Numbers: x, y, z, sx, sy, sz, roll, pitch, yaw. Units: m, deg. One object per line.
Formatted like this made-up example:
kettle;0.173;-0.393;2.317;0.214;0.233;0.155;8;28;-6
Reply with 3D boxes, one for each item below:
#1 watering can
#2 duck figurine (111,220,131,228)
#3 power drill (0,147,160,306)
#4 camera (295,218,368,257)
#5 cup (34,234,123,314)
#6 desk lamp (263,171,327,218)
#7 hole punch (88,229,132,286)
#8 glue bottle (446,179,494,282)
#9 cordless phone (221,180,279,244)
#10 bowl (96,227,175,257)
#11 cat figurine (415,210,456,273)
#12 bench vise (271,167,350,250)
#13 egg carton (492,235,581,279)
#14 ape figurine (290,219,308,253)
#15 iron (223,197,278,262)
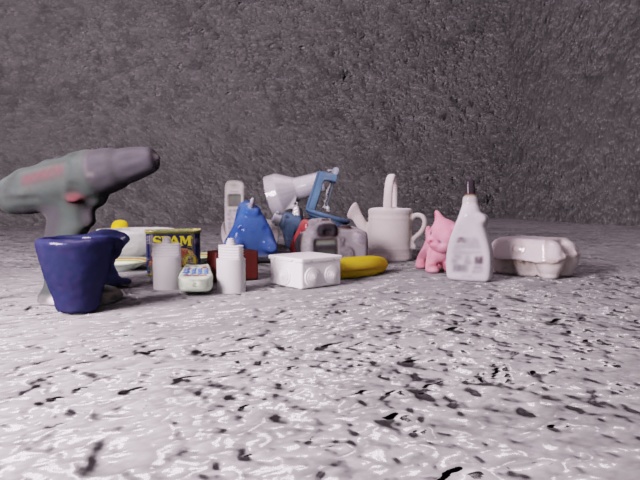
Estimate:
watering can;0.150;-0.052;1.292;0.173;0.194;0.101;0;4;-4
duck figurine;-0.499;-0.007;1.420;0.077;0.086;0.105;1;5;15
power drill;-0.321;-0.020;0.773;0.229;0.208;0.076;1;5;8
camera;0.011;0.004;1.172;0.143;0.101;0.136;-2;5;-20
cup;-0.295;0.041;0.720;0.091;0.095;0.118;2;5;26
desk lamp;-0.057;-0.086;1.613;0.203;0.213;0.118;0;4;6
hole punch;-0.358;0.030;0.890;0.108;0.091;0.101;3;5;34
glue bottle;0.255;-0.017;0.973;0.078;0.173;0.037;2;5;27
cordless phone;-0.180;-0.060;1.465;0.148;0.185;0.094;-1;5;-11
bowl;-0.400;0.012;1.249;0.167;0.075;0.167;0;4;0
cat figurine;0.228;0.001;1.094;0.067;0.118;0.127;-1;4;-10
bench vise;-0.013;-0.078;1.471;0.208;0.220;0.121;-2;5;-24
egg carton;0.387;0.029;1.048;0.107;0.069;0.149;-4;6;-40
ape figurine;-0.032;-0.002;1.315;0.075;0.092;0.078;4;6;44
iron;-0.169;-0.025;1.290;0.119;0.141;0.257;-1;5;-17
